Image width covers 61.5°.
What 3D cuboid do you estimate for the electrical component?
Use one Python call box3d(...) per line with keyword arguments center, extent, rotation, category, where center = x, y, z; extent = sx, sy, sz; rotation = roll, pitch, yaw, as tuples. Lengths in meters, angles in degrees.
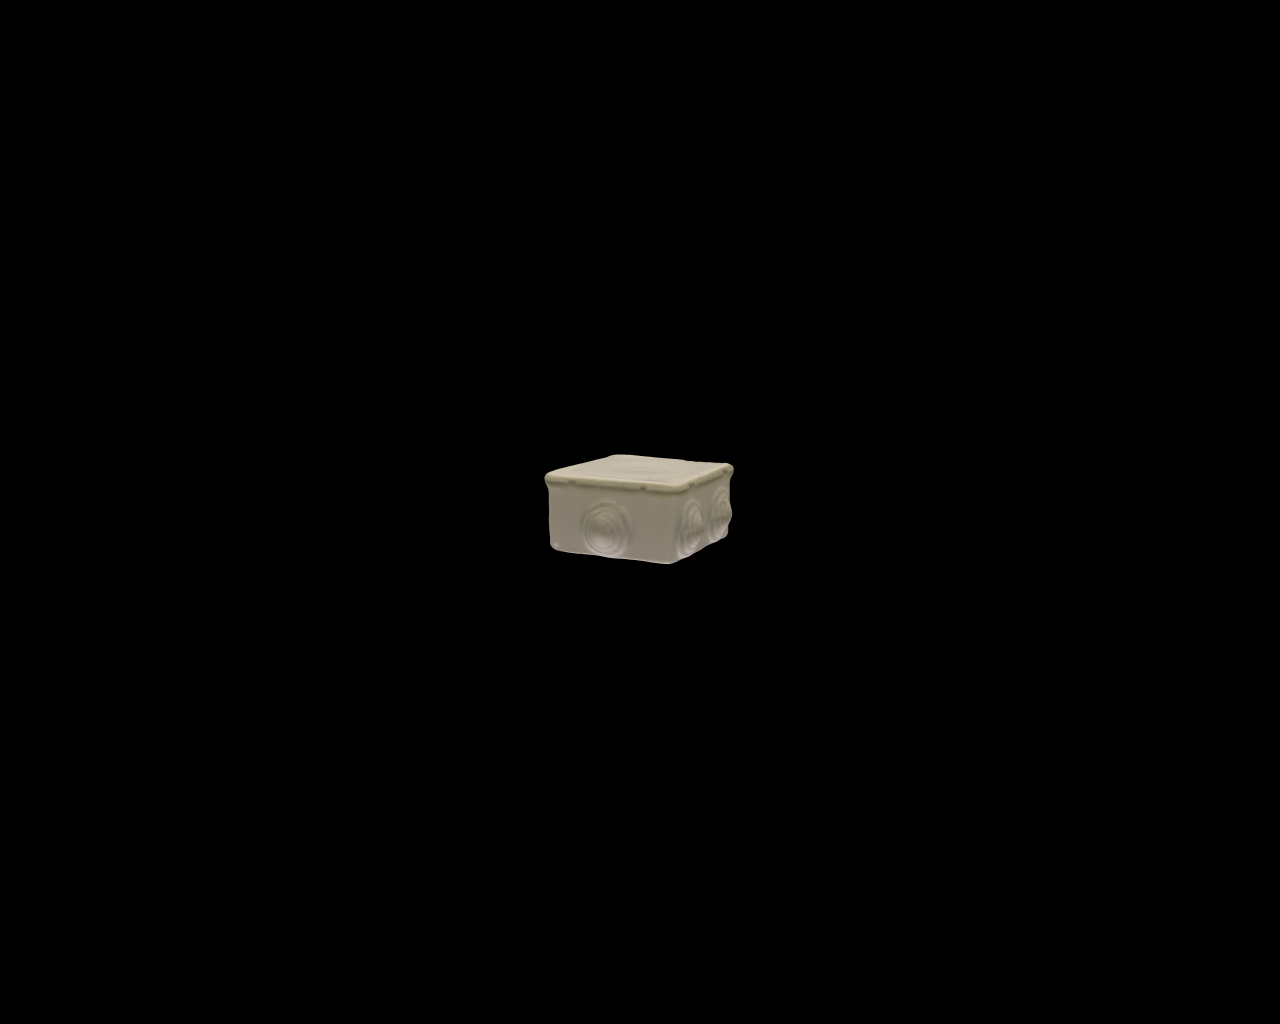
box3d(center=(0.001, -0.003, 0.650), extent=(0.100, 0.048, 0.100), rotation=(6, 13, 27), category="electrical component")
